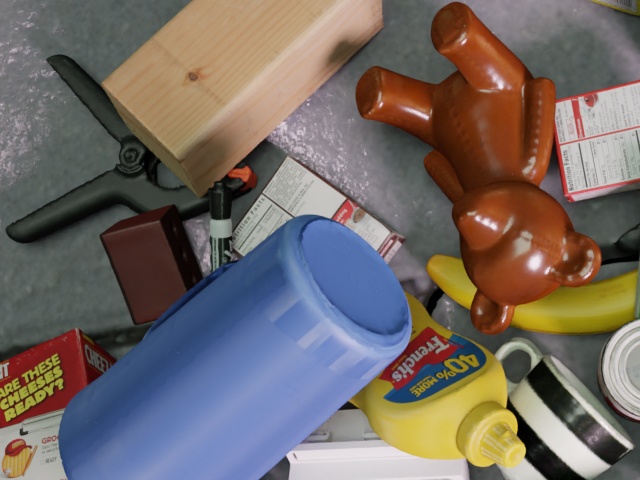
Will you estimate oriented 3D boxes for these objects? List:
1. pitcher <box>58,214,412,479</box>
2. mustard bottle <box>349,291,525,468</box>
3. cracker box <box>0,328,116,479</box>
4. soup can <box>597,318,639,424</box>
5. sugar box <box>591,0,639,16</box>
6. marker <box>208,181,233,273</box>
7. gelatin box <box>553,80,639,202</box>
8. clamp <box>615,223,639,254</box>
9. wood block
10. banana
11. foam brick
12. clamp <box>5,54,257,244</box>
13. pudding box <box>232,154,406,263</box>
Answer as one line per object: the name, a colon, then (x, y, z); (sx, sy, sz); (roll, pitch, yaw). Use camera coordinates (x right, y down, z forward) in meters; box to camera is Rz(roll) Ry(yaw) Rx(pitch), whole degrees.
pitcher: (-0.058, 0.085, 0.717); (0.243, 0.144, 0.149); (-42, 80, 29)
mustard bottle: (0.069, 0.098, 0.727); (0.096, 0.058, 0.192); (-23, 33, -24)
cracker box: (-0.220, 0.197, 0.801); (0.164, 0.072, 0.214); (-24, 55, 8)
soup can: (0.223, 0.089, 0.720); (0.068, 0.102, 0.068); (-3, 79, 13)
sugar box: (0.241, -0.267, 0.814); (0.093, 0.048, 0.176); (25, 88, 20)
marker: (-0.076, 0.014, 0.823); (0.020, 0.020, 0.121); (5, 107, 15)
gelatin box: (0.214, -0.072, 0.764); (0.089, 0.030, 0.073); (-12, 76, 21)
clamp: (0.287, -0.064, 0.768); (0.172, 0.039, 0.120); (-13, 81, 14)
wood block: (-0.055, -0.145, 0.826); (0.206, 0.090, 0.091); (-44, 73, -9)
banana: (0.177, 0.035, 0.776); (0.198, 0.037, 0.069); (-7, 81, 17)
foam brick: (-0.129, 0.018, 0.837); (0.051, 0.053, 0.078); (-17, 103, 11)
clamp: (-0.154, -0.075, 0.883); (0.210, 0.036, 0.164); (2, 81, 13)
pudding box: (-0.005, 0.001, 0.830); (0.114, 0.039, 0.090); (37, 93, 21)
